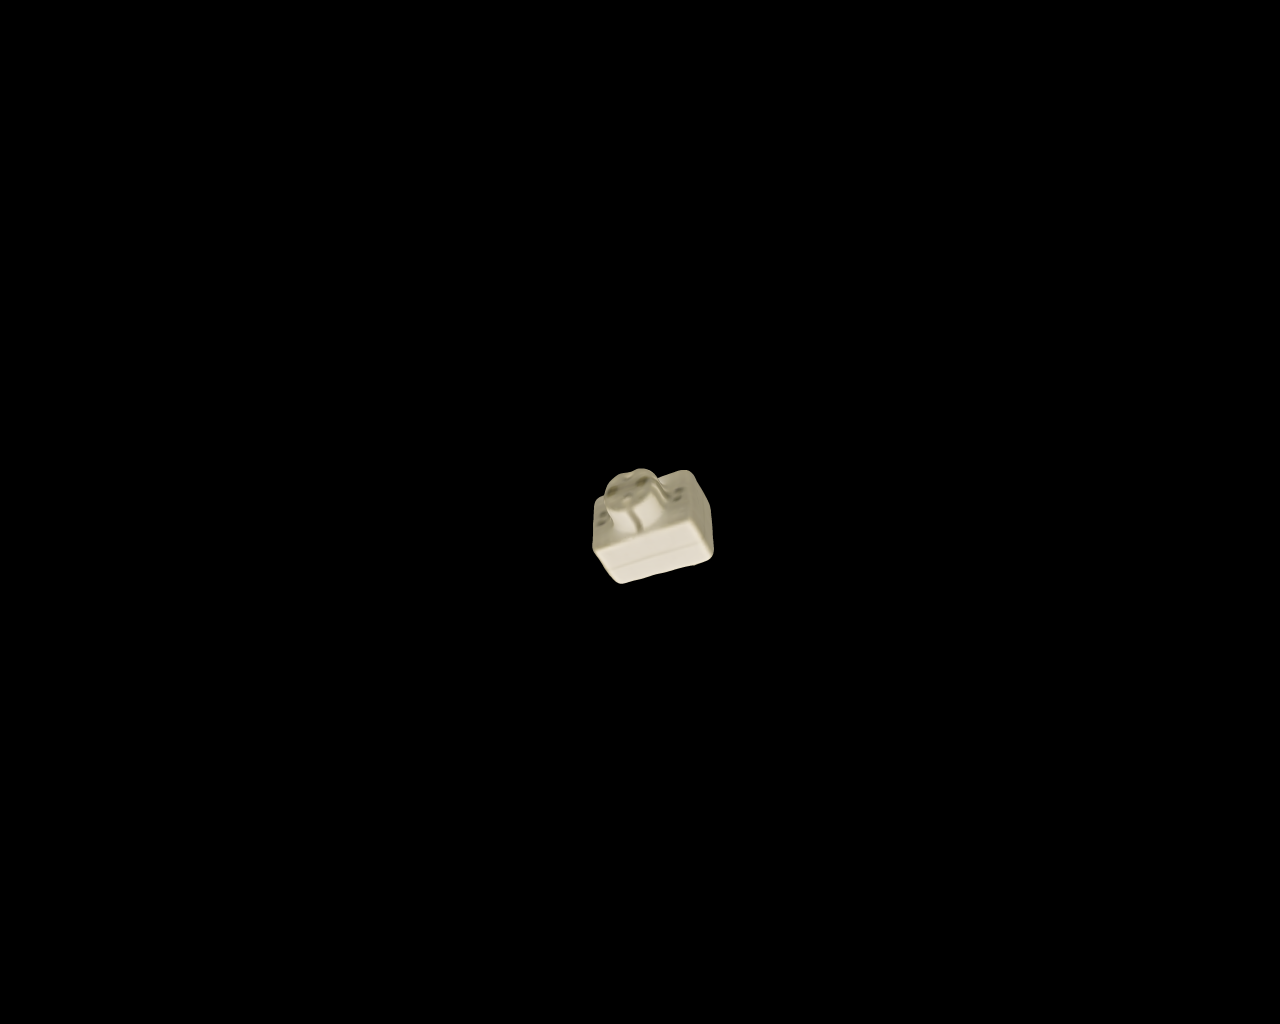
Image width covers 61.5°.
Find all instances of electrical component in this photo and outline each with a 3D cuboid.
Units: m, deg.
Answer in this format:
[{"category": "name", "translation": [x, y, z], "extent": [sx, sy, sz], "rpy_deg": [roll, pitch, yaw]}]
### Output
[{"category": "electrical component", "translation": [0.001, -0.003, 0.650], "extent": [0.066, 0.047, 0.076], "rpy_deg": [-17, -48, 17]}]
